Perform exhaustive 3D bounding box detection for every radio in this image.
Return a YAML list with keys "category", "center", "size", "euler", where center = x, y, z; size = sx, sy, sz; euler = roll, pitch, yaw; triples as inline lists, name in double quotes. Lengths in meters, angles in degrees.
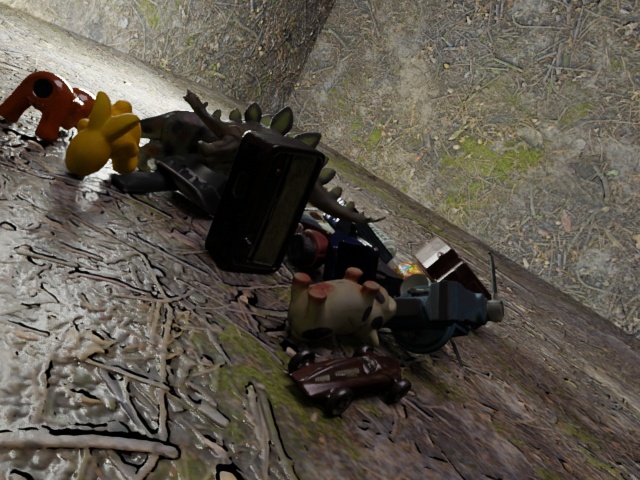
- category: "radio"
  center: [-0.094, -0.060, 0.889]
  size: [0.073, 0.229, 0.131]
  euler: [33, 18, 36]

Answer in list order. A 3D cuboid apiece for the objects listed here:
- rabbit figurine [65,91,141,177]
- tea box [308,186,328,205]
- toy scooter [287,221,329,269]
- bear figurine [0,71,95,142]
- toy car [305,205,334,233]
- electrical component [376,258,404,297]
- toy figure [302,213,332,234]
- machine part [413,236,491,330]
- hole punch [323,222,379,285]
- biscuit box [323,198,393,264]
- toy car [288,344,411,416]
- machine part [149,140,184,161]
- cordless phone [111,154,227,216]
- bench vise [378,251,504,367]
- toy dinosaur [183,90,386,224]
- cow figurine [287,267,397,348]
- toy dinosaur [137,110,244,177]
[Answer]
- category: "rabbit figurine"
  center: [-0.384, -0.175, 0.960]
  size: [0.122, 0.162, 0.173]
  euler: [38, 30, -13]
- category: "tea box"
  center: [-0.076, -0.129, 1.417]
  size: [0.169, 0.068, 0.098]
  euler: [17, -11, -33]
- category: "toy scooter"
  center: [-0.019, 0.009, 1.101]
  size: [0.135, 0.075, 0.184]
  euler: [16, 14, -35]
- category: "bear figurine"
  center: [-0.517, -0.256, 1.067]
  size: [0.120, 0.132, 0.196]
  euler: [29, -4, -3]
- category: "toy car"
  center: [-0.003, -0.035, 1.313]
  size: [0.202, 0.056, 0.073]
  euler: [37, 17, 33]
- category: "electrical component"
  center: [0.112, 0.072, 1.160]
  size: [0.134, 0.058, 0.115]
  euler: [16, 21, -38]
- category: "toy figure"
  center: [-0.001, -0.005, 1.216]
  size: [0.155, 0.057, 0.064]
  euler: [37, 23, 14]
- category: "machine part"
  center: [0.315, 0.099, 1.257]
  size: [0.201, 0.087, 0.201]
  euler: [50, 8, -12]
- category: "hole punch"
  center: [0.041, 0.047, 0.989]
  size: [0.092, 0.142, 0.116]
  euler: [-3, 18, -19]
- category: "biscuit box"
  center: [0.088, -0.005, 1.218]
  size: [0.202, 0.063, 0.059]
  euler: [49, -6, -39]
- category: "toy car"
  center: [0.043, 0.173, 0.697]
  size: [0.202, 0.053, 0.089]
  euler: [13, 24, -50]
- category: "machine part"
  center: [-0.330, -0.226, 1.327]
  size: [0.243, 0.079, 0.079]
  euler: [19, 17, -32]
- category: "cordless phone"
  center: [-0.282, -0.099, 1.014]
  size: [0.147, 0.088, 0.184]
  euler: [36, 27, 24]
- category: "bench vise"
  center: [0.213, 0.132, 0.922]
  size: [0.240, 0.224, 0.129]
  euler: [37, 40, -54]
- category: "toy dinosaur"
  center: [-0.081, -0.152, 1.095]
  size: [0.471, 0.198, 0.105]
  euler: [41, -11, -6]
- category: "cow figurine"
  center: [0.039, 0.110, 0.809]
  size: [0.195, 0.127, 0.086]
  euler: [-3, 30, -37]
- category: "toy dinosaur"
  center: [-0.267, -0.210, 1.161]
  size: [0.404, 0.192, 0.131]
  euler: [21, 14, -30]
